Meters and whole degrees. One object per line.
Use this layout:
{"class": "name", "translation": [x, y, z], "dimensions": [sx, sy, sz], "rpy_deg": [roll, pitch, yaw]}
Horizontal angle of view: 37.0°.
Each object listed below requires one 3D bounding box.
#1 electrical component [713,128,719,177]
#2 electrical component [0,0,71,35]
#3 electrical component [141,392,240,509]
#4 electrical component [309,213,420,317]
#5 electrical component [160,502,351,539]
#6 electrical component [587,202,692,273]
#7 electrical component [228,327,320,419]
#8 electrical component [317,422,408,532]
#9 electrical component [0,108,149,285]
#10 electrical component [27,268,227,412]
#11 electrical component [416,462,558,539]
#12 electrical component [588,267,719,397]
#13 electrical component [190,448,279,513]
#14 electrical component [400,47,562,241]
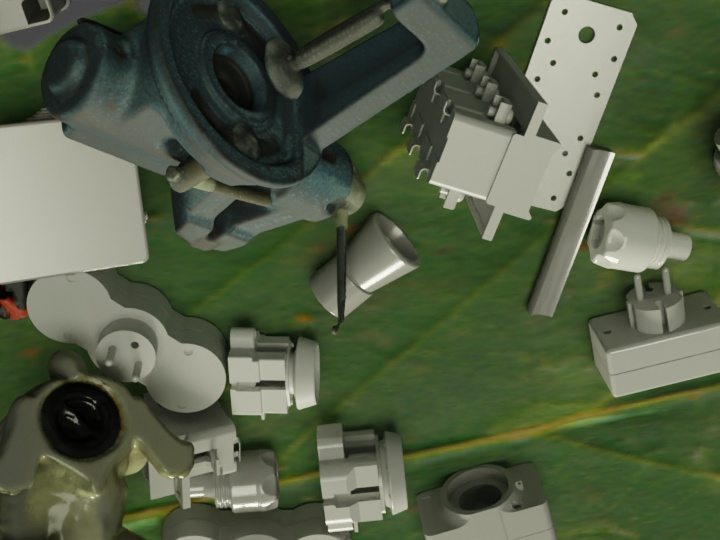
{"class": "electrical component", "translation": [0.243, -0.072, 0.655], "dimensions": [0.044, 0.077, 0.079], "rpy_deg": [-34, 113, 11]}
{"class": "electrical component", "translation": [-0.226, -0.177, 0.575], "dimensions": [0.109, 0.056, 0.108], "rpy_deg": [-13, 116, 1]}
{"class": "electrical component", "translation": [-0.117, 0.116, 0.718], "dimensions": [0.064, 0.081, 0.042], "rpy_deg": [-10, 118, -26]}
{"class": "electrical component", "translation": [0.000, 0.000, 0.689], "dimensions": [0.065, 0.044, 0.044], "rpy_deg": [-40, 112, 18]}
{"class": "electrical component", "translation": [-0.074, 0.207, 0.762], "dimensions": [0.138, 0.073, 0.052], "rpy_deg": [1, 115, -5]}
{"class": "electrical component", "translation": [0.182, -0.019, 0.694], "dimensions": [0.062, 0.043, 0.043], "rpy_deg": [9, 114, -11]}
{"class": "electrical component", "translation": [-0.056, 0.068, 0.714], "dimensions": [0.055, 0.048, 0.066], "rpy_deg": [0, 116, 3]}
{"class": "electrical component", "translation": [0.003, 0.143, 0.747], "dimensions": [0.057, 0.058, 0.078], "rpy_deg": [-6, 115, 1]}
{"class": "electrical component", "translation": [-0.176, -0.044, 0.628], "dimensions": [0.100, 0.048, 0.099], "rpy_deg": [-9, 103, -19]}
{"class": "electrical component", "translation": [-0.146, 0.046, 0.678], "dimensions": [0.138, 0.073, 0.052], "rpy_deg": [35, 108, -19]}
{"class": "electrical component", "translation": [0.091, 0.179, 0.776], "dimensions": [0.089, 0.050, 0.055], "rpy_deg": [-17, 116, 2]}
{"class": "electrical component", "translation": [0.198, 0.033, 0.718], "dimensions": [0.083, 0.047, 0.075], "rpy_deg": [-14, 116, 2]}
{"class": "electrical component", "translation": [-0.088, 0.148, 0.749], "dimensions": [0.062, 0.043, 0.043], "rpy_deg": [-4, 116, -2]}
{"class": "electrical component", "translation": [0.064, -0.079, 0.611], "dimensions": [0.063, 0.121, 0.078], "rpy_deg": [16, 113, -11]}
